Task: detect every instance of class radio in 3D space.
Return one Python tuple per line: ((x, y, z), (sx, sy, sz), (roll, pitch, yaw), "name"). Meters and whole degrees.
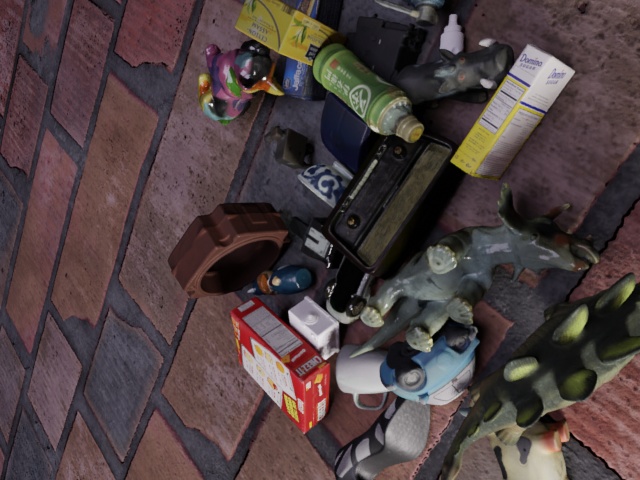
((0.112, -0.065, 0.832), (0.131, 0.073, 0.229), (38, 97, 34), "radio")

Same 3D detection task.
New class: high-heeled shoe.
((0.102, 0.326, 0.917), (0.248, 0.086, 0.145), (-64, 21, 2), "high-heeled shoe")

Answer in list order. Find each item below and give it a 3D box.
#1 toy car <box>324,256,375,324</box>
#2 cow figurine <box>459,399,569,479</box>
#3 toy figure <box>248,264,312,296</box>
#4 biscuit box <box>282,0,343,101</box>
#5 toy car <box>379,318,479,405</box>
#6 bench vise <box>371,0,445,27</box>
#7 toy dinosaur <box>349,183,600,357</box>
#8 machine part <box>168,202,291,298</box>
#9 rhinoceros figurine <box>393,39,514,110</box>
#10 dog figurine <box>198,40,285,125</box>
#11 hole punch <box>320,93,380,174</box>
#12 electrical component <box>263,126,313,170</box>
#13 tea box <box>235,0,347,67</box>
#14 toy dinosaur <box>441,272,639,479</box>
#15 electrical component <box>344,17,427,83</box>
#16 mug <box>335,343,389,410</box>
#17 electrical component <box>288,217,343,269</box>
((0.067, 0.050, 0.927), (0.074, 0.056, 0.201), (35, 111, 36), "toy car")
((0.273, 0.281, 0.739), (0.127, 0.085, 0.195), (-16, 82, 34), "cow figurine")
((-0.081, 0.082, 1.054), (0.155, 0.064, 0.058), (-11, 51, 45), "toy figure")
((-0.014, -0.359, 0.978), (0.059, 0.063, 0.202), (21, 105, 40), "biscuit box")
((0.175, 0.188, 0.807), (0.162, 0.109, 0.103), (-35, 100, 3), "toy car")
((0.193, -0.421, 0.743), (0.241, 0.129, 0.223), (7, 77, 59), "bench vise")
((0.182, 0.052, 0.775), (0.131, 0.192, 0.405), (54, 142, 2), "toy dinosaur")
((-0.171, 0.022, 1.038), (0.201, 0.201, 0.087), (-47, 65, 32), "machine part")
((0.191, -0.238, 0.770), (0.190, 0.112, 0.073), (5, 93, 49), "rhinoceros figurine")
((-0.153, -0.294, 1.035), (0.219, 0.108, 0.191), (47, 127, 49), "dog figurine")
((0.054, -0.180, 0.910), (0.142, 0.092, 0.115), (45, 123, 27), "hole punch")
((-0.056, -0.173, 1.002), (0.045, 0.102, 0.078), (-1, 81, 46), "electrical component")
((-0.041, -0.329, 0.856), (0.098, 0.169, 0.068), (36, 112, 23), "tea box")
((0.308, 0.120, 0.624), (0.471, 0.198, 0.105), (-44, 71, -3), "toy dinosaur")
((0.095, -0.302, 0.888), (0.134, 0.058, 0.114), (24, 105, 38), "electrical component")
((0.090, 0.230, 0.898), (0.107, 0.080, 0.109), (-5, 83, 32), "mug")
((-0.002, -0.003, 0.990), (0.119, 0.047, 0.074), (30, 111, 37), "electrical component")
